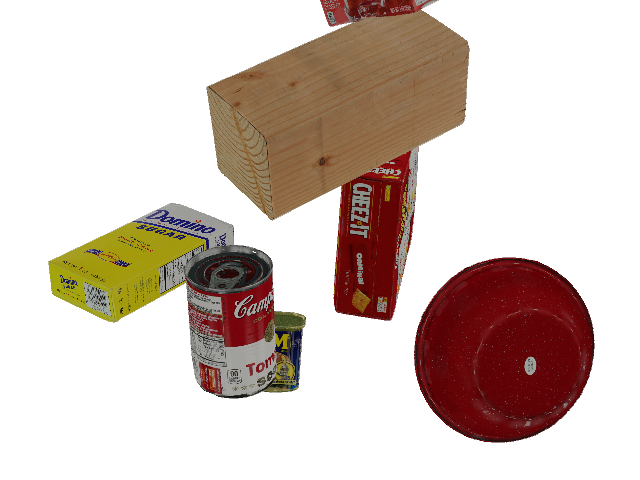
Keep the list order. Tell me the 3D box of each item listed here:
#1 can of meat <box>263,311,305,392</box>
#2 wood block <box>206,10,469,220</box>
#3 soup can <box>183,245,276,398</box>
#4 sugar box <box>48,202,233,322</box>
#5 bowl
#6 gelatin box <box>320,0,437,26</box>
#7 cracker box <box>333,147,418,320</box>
[{"bbox_3d":[-0.071,0.130,1.254,0.102,0.084,0.057,4,13,-1],"label":"can of meat"},{"bbox_3d":[0.018,-0.114,0.907,0.205,0.091,0.090,-28,49,-23],"label":"wood block"},{"bbox_3d":[-0.069,0.064,0.838,0.068,0.102,0.068,-1,29,0],"label":"soup can"},{"bbox_3d":[-0.180,0.018,1.094,0.093,0.048,0.175,20,36,31],"label":"sugar box"},{"bbox_3d":[0.162,0.097,0.884,0.162,0.162,0.055,0,7,-10],"label":"bowl"},{"bbox_3d":[0.028,-0.182,0.694,0.030,0.073,0.089,-34,24,-32],"label":"gelatin box"},{"bbox_3d":[0.066,-0.030,1.217,0.072,0.164,0.213,6,23,8],"label":"cracker box"}]
